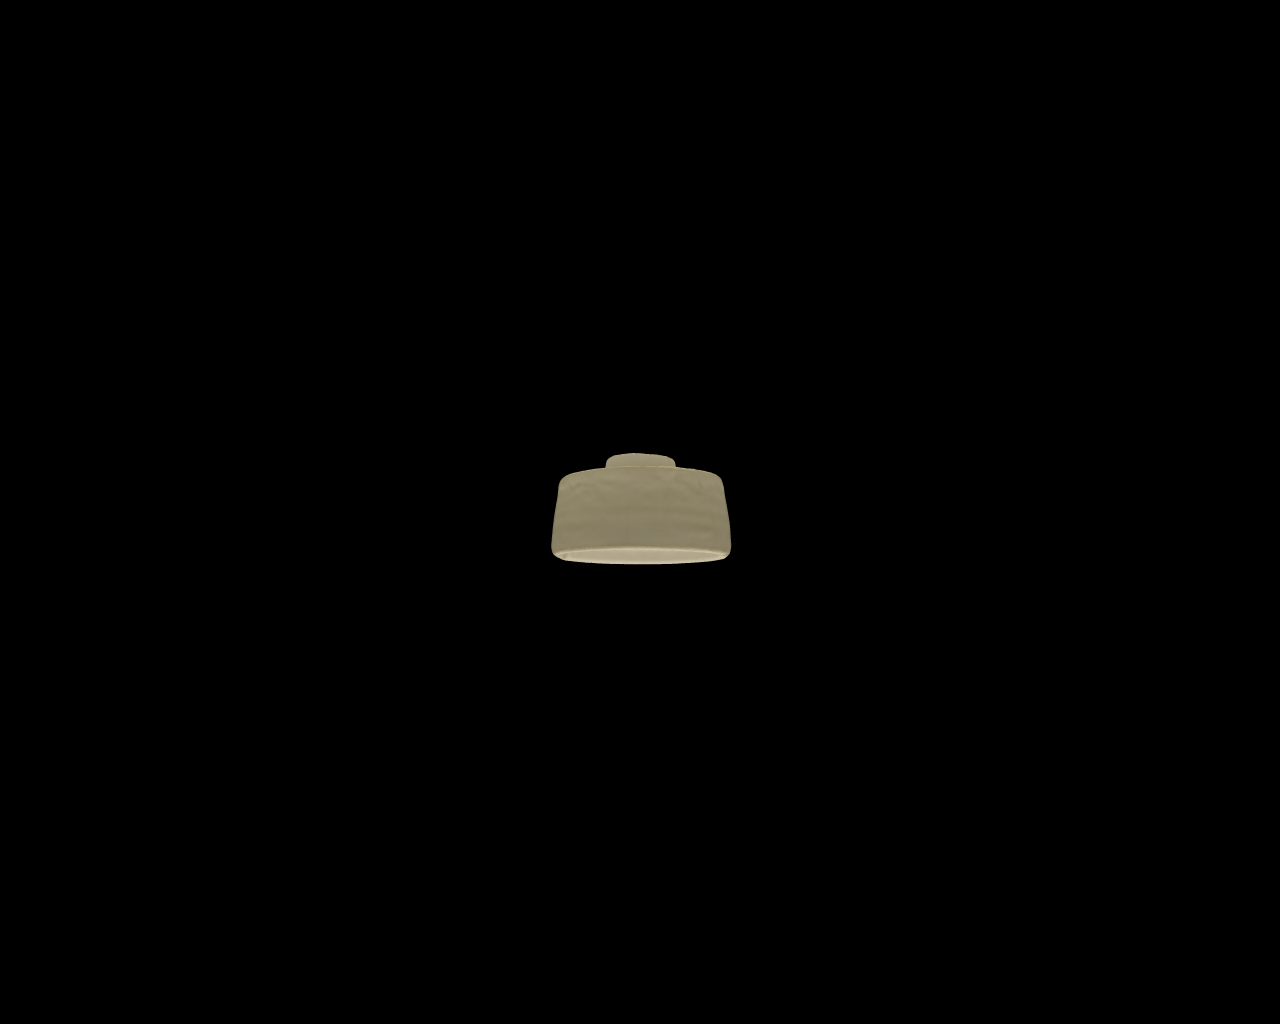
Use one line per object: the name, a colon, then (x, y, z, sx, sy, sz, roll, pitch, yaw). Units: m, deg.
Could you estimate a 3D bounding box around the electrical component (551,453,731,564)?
electrical component: (0.001, -0.003, 0.650, 0.108, 0.060, 0.108, 0, -7, 0)
